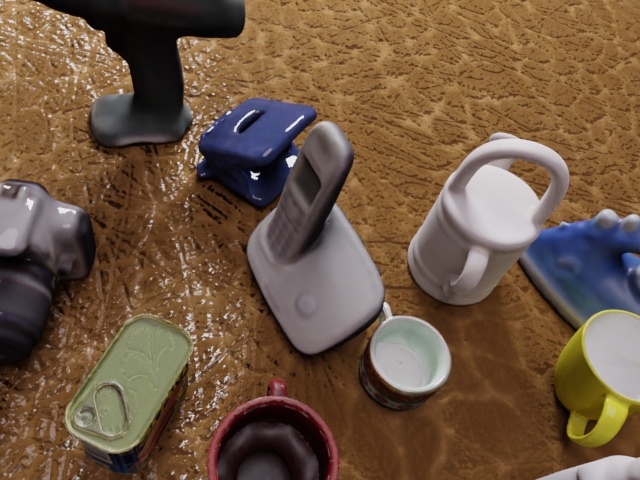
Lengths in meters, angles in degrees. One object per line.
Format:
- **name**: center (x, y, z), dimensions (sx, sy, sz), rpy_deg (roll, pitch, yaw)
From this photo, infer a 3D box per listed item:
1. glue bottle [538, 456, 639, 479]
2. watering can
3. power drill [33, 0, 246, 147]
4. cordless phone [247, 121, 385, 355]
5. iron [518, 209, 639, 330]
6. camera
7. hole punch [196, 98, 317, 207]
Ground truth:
- **glue bottle**: center (0.211, 0.187, 0.430), dimensions (0.078, 0.173, 0.037), rpy_deg (1, 56, -12)
- **watering can**: center (0.160, -0.031, 0.553), dimensions (0.101, 0.194, 0.173), rpy_deg (5, 55, -10)
- **power drill**: center (-0.192, -0.191, 0.568), dimensions (0.230, 0.208, 0.075), rpy_deg (-10, 59, -19)
- **cordless phone**: center (0.005, 0.002, 0.499), dimensions (0.094, 0.185, 0.147), rpy_deg (-22, 64, -25)
- **iron**: center (0.331, 0.042, 0.577), dimensions (0.258, 0.141, 0.119), rpy_deg (37, 56, 12)
- **camera**: center (-0.272, 0.024, 0.469), dimensions (0.143, 0.101, 0.137), rpy_deg (5, 55, -10)
- **hole punch**: center (-0.070, -0.107, 0.613), dimensions (0.101, 0.091, 0.109), rpy_deg (32, 55, 9)
